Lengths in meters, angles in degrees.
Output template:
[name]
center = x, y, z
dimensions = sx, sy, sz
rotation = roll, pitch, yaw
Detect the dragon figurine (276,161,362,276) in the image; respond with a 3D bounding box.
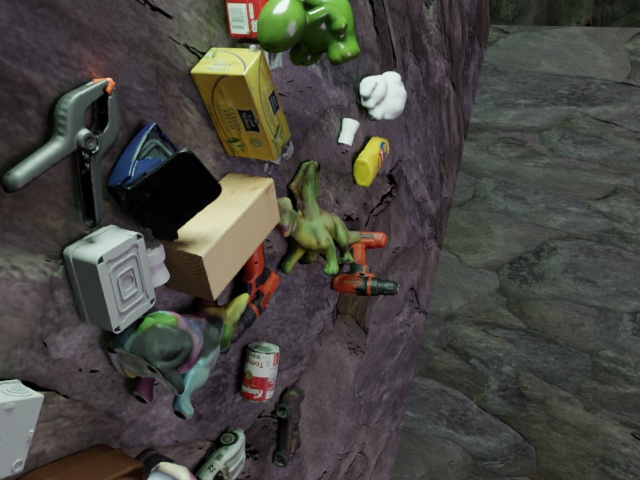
[dragon figurine]
center = 0.004, -0.058, 1.161
dimensions = 0.415, 0.122, 0.240
rotation = -32, 120, -61

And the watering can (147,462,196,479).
[watering can]
center = -0.217, 0.362, 0.589
dimensions = 0.229, 0.104, 0.339
rotation = -56, 148, -45

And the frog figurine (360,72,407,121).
[frog figurine]
center = 0.170, -0.392, 1.380
dimensions = 0.137, 0.123, 0.158
rotation = -58, 167, -1
